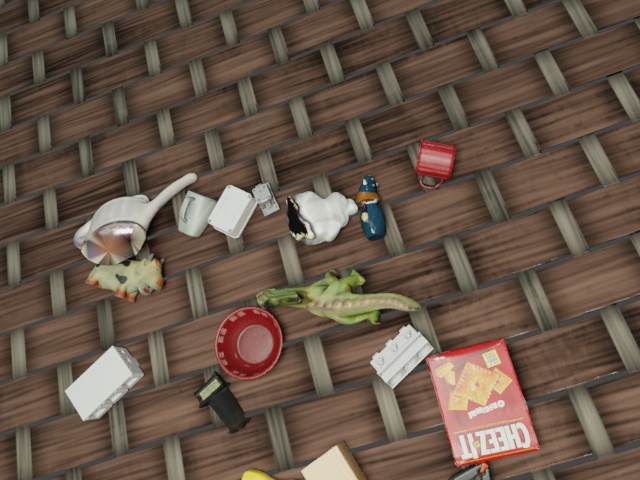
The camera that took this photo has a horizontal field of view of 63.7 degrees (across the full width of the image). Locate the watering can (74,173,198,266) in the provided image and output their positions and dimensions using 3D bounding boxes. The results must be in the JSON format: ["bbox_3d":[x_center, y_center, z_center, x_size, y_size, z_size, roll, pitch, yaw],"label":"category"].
[{"bbox_3d":[-0.467,-0.057,1.295,0.347,0.102,0.229,-26,34,1],"label":"watering can"}]

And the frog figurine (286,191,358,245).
[{"bbox_3d":[0.004,-0.062,1.236,0.161,0.120,0.139,-21,55,-33],"label":"frog figurine"}]

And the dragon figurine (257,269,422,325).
[{"bbox_3d":[-0.008,0.130,1.060,0.243,0.408,0.122,-4,88,-29],"label":"dragon figurine"}]
